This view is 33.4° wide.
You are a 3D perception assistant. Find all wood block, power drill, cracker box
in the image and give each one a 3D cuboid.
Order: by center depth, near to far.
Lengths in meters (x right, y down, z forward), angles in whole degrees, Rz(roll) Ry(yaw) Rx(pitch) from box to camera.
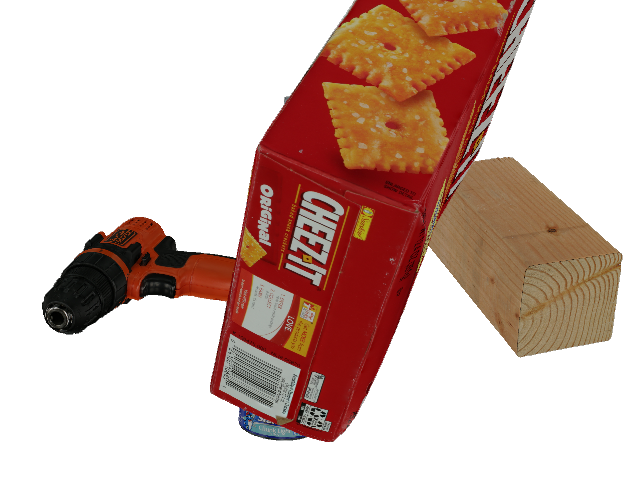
[{"bbox_3d":[0.032,-0.037,0.492,0.072,0.164,0.213,24,48,8],"label":"cracker box"},{"bbox_3d":[-0.110,0.040,0.860,0.188,0.057,0.184,13,24,8],"label":"power drill"},{"bbox_3d":[0.178,0.007,0.974,0.090,0.090,0.206,-8,29,-14],"label":"wood block"}]

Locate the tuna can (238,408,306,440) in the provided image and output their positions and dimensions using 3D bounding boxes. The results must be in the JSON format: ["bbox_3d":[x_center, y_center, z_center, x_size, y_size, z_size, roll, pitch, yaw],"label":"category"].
[{"bbox_3d":[-0.045,0.182,1.139,0.086,0.034,0.086,5,12,-1],"label":"tuna can"}]

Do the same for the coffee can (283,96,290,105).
[{"bbox_3d":[0.010,-0.072,1.083,0.103,0.140,0.103,4,12,-1],"label":"coffee can"}]
